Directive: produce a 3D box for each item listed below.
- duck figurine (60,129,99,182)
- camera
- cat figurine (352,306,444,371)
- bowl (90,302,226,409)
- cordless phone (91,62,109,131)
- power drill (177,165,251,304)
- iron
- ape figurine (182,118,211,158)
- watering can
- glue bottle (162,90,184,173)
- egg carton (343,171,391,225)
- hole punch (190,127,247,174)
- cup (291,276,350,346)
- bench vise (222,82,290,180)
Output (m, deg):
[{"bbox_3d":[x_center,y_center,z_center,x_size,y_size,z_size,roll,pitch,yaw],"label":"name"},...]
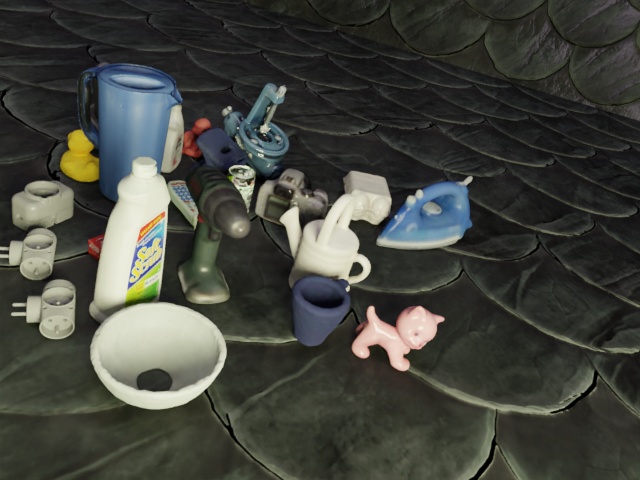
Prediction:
[{"bbox_3d":[-0.464,-0.171,1.120,0.078,0.086,0.104,-15,45,-41],"label":"duck figurine"},{"bbox_3d":[-0.046,-0.097,1.197,0.143,0.101,0.137,20,32,4],"label":"camera"},{"bbox_3d":[0.127,0.139,0.905,0.128,0.118,0.067,17,32,-1],"label":"cat figurine"},{"bbox_3d":[-0.210,0.162,0.747,0.167,0.075,0.167,13,32,-8],"label":"bowl"},{"bbox_3d":[-0.442,-0.295,1.226,0.094,0.185,0.147,16,32,-2],"label":"cordless phone"},{"bbox_3d":[-0.168,-0.007,0.898,0.076,0.208,0.229,-1,37,-27],"label":"power drill"},{"bbox_3d":[0.236,-0.067,1.248,0.259,0.141,0.118,-13,43,-39],"label":"iron"},{"bbox_3d":[-0.272,-0.235,1.304,0.076,0.092,0.077,-7,40,-34],"label":"ape figurine"},{"bbox_3d":[0.008,0.004,0.980,0.173,0.194,0.101,17,32,-1],"label":"watering can"},{"bbox_3d":[-0.309,-0.231,1.205,0.037,0.173,0.078,14,32,-5],"label":"glue bottle"},{"bbox_3d":[0.105,-0.099,1.302,0.107,0.069,0.150,10,33,-11],"label":"egg carton"},{"bbox_3d":[-0.215,-0.186,1.259,0.101,0.091,0.109,23,33,9],"label":"hole punch"},{"bbox_3d":[0.000,0.113,0.904,0.091,0.095,0.118,32,35,22],"label":"cup"},{"bbox_3d":[-0.152,-0.263,1.285,0.207,0.220,0.122,27,33,15],"label":"bench vise"}]
